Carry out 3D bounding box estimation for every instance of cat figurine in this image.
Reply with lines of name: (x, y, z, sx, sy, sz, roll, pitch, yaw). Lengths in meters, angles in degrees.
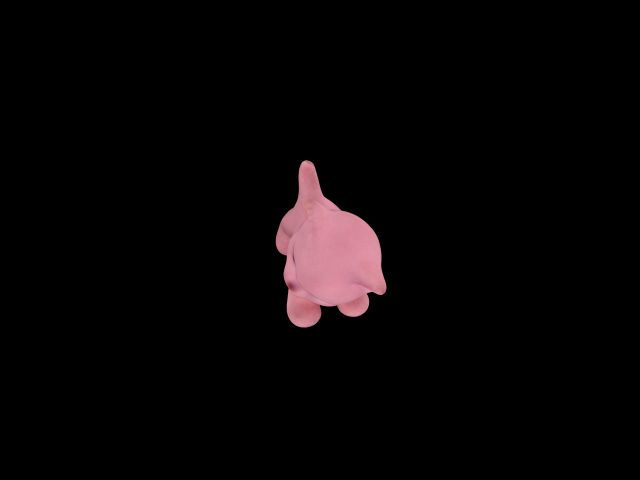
cat figurine: (0.004, 0.001, 0.400, 0.067, 0.118, 0.127, -10, 53, -7)
